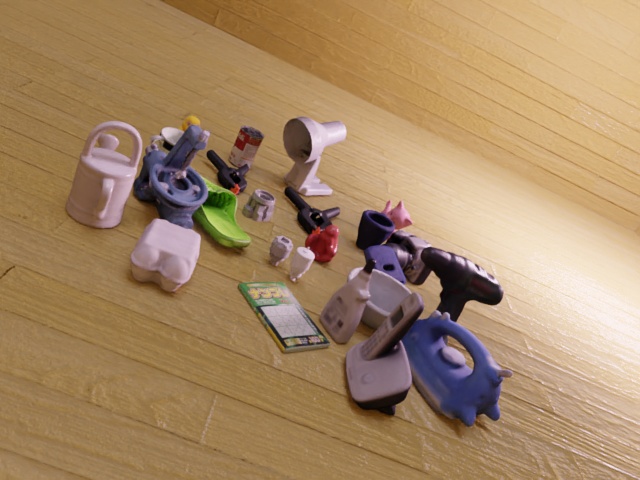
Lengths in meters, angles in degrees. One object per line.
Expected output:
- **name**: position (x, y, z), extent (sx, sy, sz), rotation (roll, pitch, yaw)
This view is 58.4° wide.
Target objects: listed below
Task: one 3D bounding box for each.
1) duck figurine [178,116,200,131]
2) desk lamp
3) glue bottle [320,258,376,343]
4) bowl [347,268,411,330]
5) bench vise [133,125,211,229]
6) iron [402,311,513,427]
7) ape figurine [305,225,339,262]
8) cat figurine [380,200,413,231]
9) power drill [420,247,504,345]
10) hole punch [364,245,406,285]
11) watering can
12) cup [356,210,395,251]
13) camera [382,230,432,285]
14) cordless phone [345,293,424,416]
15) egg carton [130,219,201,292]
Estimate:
- **duck figurine**: position (-0.345, -0.288, 1.511), extent (0.078, 0.086, 0.104), rotation (13, 28, -28)
- **desk lamp**: position (-0.022, -0.238, 1.589), extent (0.117, 0.213, 0.204), rotation (42, 28, 28)
- **glue bottle**: position (0.061, 0.106, 1.063), extent (0.037, 0.173, 0.078), rotation (5, 33, -40)
- **bowl**: position (0.118, 0.135, 1.183), extent (0.168, 0.074, 0.167), rotation (23, 25, -11)
- **bench vise**: position (-0.297, -0.147, 1.130), extent (0.207, 0.219, 0.122), rotation (37, 26, 20)
- **iron**: position (0.243, 0.216, 1.074), extent (0.119, 0.141, 0.257), rotation (5, 33, -40)
- **ape figurine**: position (0.012, 0.005, 1.304), extent (0.076, 0.092, 0.077), rotation (-2, 38, -47)
- **cat figurine**: position (0.205, -0.063, 1.599), extent (0.067, 0.117, 0.127), rotation (15, 27, -25)
- **power drill**: position (0.262, 0.123, 1.190), extent (0.230, 0.208, 0.075), rotation (14, 28, -27)
- **hole punch**: position (0.144, 0.073, 1.308), extent (0.109, 0.091, 0.100), rotation (-2, 38, -47)
- **watering can**: position (-0.388, -0.131, 1.038), extent (0.101, 0.194, 0.172), rotation (-2, 38, -47)
- **cup**: position (0.136, -0.021, 1.474), extent (0.091, 0.095, 0.118), rotation (30, 25, 5)
- **camera**: position (0.204, 0.030, 1.440), extent (0.137, 0.101, 0.142), rotation (9, 31, -35)
- **cordless phone**: position (0.120, 0.185, 0.957), extent (0.094, 0.185, 0.147), rotation (20, 26, -16)
- **egg carton**: position (-0.269, 0.025, 1.008), extent (0.107, 0.069, 0.150), rotation (21, 26, -14)
